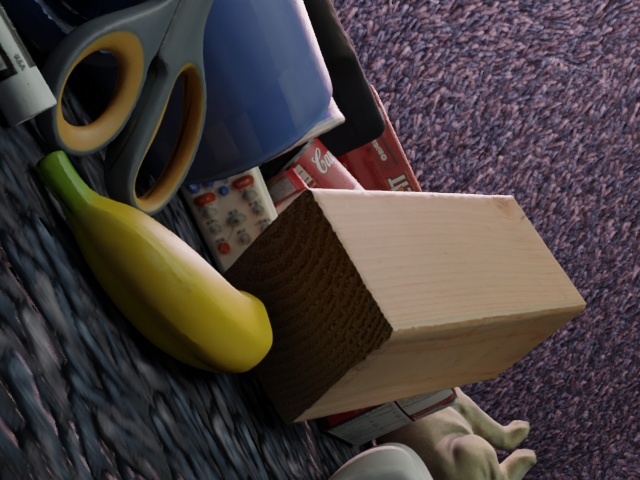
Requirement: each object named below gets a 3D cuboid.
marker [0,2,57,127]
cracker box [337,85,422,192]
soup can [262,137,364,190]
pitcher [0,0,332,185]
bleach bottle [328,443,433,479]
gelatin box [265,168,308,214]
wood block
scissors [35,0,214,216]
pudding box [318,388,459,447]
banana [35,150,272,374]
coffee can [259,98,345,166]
[{"bbox_3d":[-0.130,-0.097,0.372,0.121,0.020,0.020,63,6,-11],"label":"marker"},{"bbox_3d":[0.030,-0.067,1.157,0.164,0.072,0.214,64,-16,-6],"label":"cracker box"},{"bbox_3d":[0.004,-0.024,0.839,0.102,0.068,0.068,47,9,-9],"label":"soup can"},{"bbox_3d":[-0.090,-0.145,0.502,0.243,0.149,0.145,65,-11,-27],"label":"pitcher"},{"bbox_3d":[0.045,0.167,0.601,0.250,0.068,0.102,51,18,-80],"label":"bleach bottle"},{"bbox_3d":[-0.005,0.001,0.715,0.089,0.030,0.073,60,-1,-17],"label":"gelatin box"},{"bbox_3d":[0.052,0.033,0.616,0.205,0.090,0.091,-1,53,-51],"label":"wood block"},{"bbox_3d":[-0.063,-0.110,0.438,0.096,0.016,0.202,8,97,-56],"label":"scissors"},{"bbox_3d":[0.046,0.106,0.742,0.113,0.090,0.039,52,14,-68],"label":"pudding box"},{"bbox_3d":[-0.052,0.025,0.456,0.070,0.037,0.197,67,6,26],"label":"banana"},{"bbox_3d":[-0.060,-0.116,0.684,0.140,0.103,0.103,63,5,-5],"label":"coffee can"}]
